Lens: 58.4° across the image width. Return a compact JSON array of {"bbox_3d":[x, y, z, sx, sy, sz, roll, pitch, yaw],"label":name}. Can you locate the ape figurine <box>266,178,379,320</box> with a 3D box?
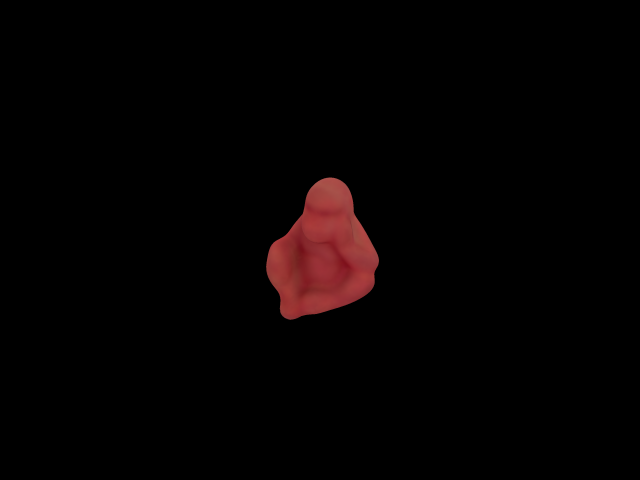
[{"bbox_3d":[0.004,0.001,0.400,0.077,0.092,0.076,11,29,21],"label":"ape figurine"}]
